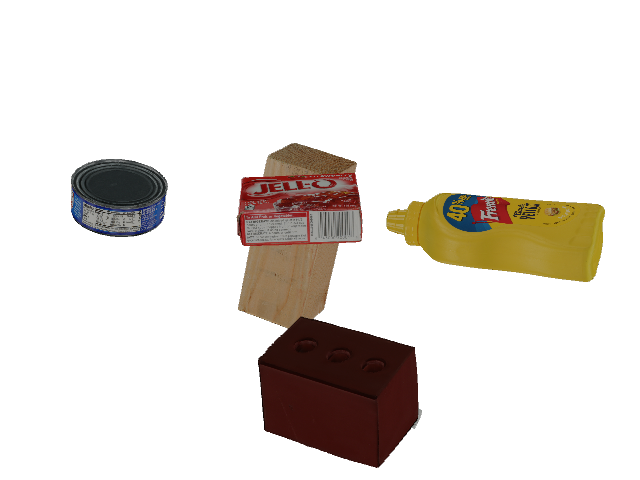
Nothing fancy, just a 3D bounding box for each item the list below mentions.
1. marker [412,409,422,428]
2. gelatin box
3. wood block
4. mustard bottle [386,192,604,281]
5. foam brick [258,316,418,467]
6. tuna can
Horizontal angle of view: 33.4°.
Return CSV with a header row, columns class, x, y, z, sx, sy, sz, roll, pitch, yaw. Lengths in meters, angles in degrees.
class,x,y,z,sx,sy,sz,roll,pitch,yaw
marker,0.037,0.142,0.998,0.121,0.020,0.020,24,6,15
gelatin box,-0.016,-0.024,0.787,0.089,0.030,0.073,-2,24,-1
wood block,-0.030,-0.006,1.334,0.090,0.206,0.090,19,22,15
mustard bottle,0.153,-0.008,0.959,0.192,0.058,0.096,6,29,19
foam brick,0.011,0.086,0.612,0.078,0.051,0.052,13,32,26
tuna can,-0.182,-0.039,0.964,0.086,0.034,0.086,7,32,-5
